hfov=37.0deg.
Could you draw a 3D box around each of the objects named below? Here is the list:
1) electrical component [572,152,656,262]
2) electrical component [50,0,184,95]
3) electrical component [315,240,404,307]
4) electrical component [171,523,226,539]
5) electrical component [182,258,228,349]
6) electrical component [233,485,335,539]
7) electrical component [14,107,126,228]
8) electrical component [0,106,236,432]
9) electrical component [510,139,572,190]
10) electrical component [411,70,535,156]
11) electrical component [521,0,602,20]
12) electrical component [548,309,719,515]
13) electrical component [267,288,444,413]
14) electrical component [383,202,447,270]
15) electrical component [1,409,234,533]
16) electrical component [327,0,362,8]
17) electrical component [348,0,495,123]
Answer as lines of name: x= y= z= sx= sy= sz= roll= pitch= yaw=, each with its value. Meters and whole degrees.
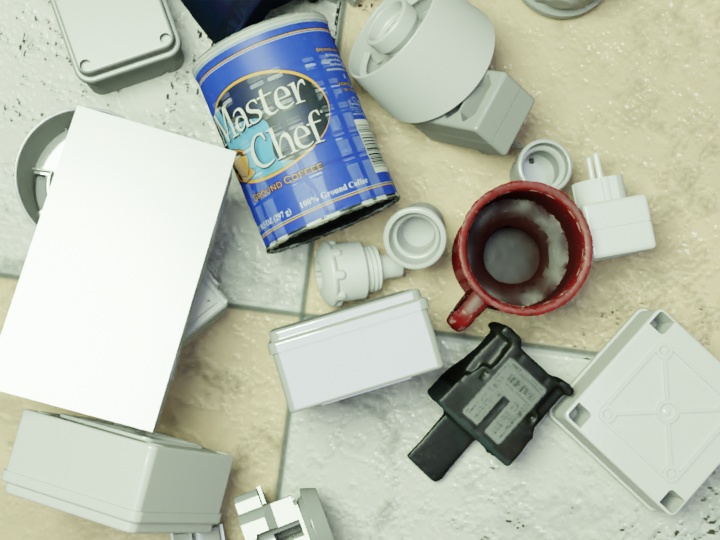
electrical component: x=0.177 y=-0.047 z=0.785 sx=0.047 sy=0.065 sz=0.076 roll=-10 pitch=87 yaw=-4
electrical component: x=-0.181 y=-0.193 z=0.780 sx=0.078 sy=0.057 sz=0.113 roll=-20 pitch=87 yaw=-5
electrical component: x=0.000 y=0.000 z=0.783 sx=0.062 sy=0.048 sz=0.048 roll=-7 pitch=86 yaw=-13
electrical component: x=-0.112 y=0.201 z=0.758 sx=0.066 sy=0.047 sz=0.076 roll=-10 pitch=86 yaw=-4
electrical component: x=-0.138 y=0.024 z=0.767 sx=0.096 sy=0.061 sz=0.061 roll=-39 pitch=88 yaw=-12
electrical component: x=-0.049 y=0.187 z=0.757 sx=0.057 sy=0.058 sz=0.078 roll=-20 pitch=70 yaw=-6
electrical component: x=-0.189 y=-0.061 z=0.765 sx=0.099 sy=0.064 sz=0.099 roll=0 pitch=86 yaw=-3
electrical component: x=-0.158 y=0.002 z=0.704 sx=0.105 sy=0.060 sz=0.186 roll=16 pitch=79 yaw=-5
electrical component: x=0.132 y=-0.073 z=0.794 sx=0.040 sy=0.046 sz=0.040 roll=0 pitch=86 yaw=-3
electrical component: x=0.089 y=-0.109 z=0.785 sx=0.076 sy=0.083 sz=0.047 roll=33 pitch=83 yaw=-38
electrical component: x=0.155 y=-0.233 z=0.805 sx=0.080 sy=0.051 sz=0.080 roll=0 pitch=86 yaw=-4
electrical component: x=0.214 y=0.101 z=0.780 sx=0.109 sy=0.056 sz=0.108 roll=43 pitch=85 yaw=1
electrical component: x=-0.006 y=0.055 z=0.745 sx=0.109 sy=0.109 sz=0.056 roll=-16 pitch=89 yaw=-4
electrical component: x=0.042 y=-0.028 z=0.775 sx=0.044 sy=0.065 sz=0.044 roll=2 pitch=101 yaw=8
electrical component: x=-0.158 y=0.134 z=0.714 sx=0.109 sy=0.109 sz=0.056 roll=11 pitch=82 yaw=24
electrical component: x=0.000 y=-0.230 z=0.794 sx=0.066 sy=0.055 sz=0.048 roll=-43 pitch=89 yaw=-5
electrical component: x=0.041 y=-0.159 z=0.771 sx=0.064 sy=0.099 sz=0.099 roll=35 pitch=84 yaw=-28
